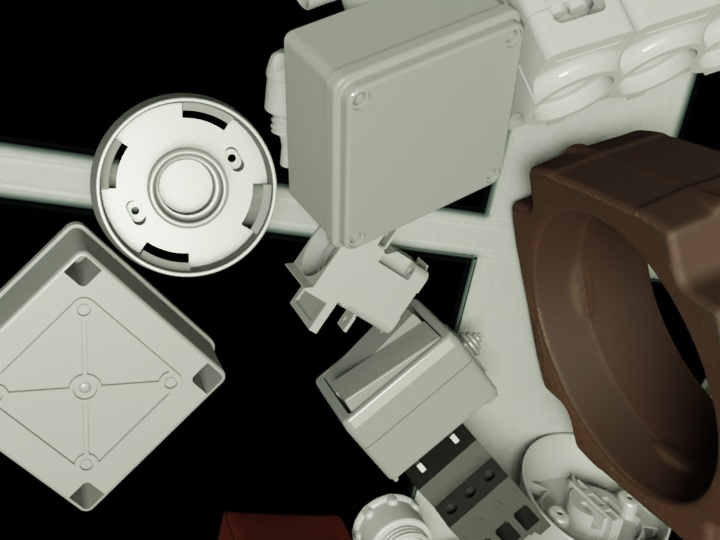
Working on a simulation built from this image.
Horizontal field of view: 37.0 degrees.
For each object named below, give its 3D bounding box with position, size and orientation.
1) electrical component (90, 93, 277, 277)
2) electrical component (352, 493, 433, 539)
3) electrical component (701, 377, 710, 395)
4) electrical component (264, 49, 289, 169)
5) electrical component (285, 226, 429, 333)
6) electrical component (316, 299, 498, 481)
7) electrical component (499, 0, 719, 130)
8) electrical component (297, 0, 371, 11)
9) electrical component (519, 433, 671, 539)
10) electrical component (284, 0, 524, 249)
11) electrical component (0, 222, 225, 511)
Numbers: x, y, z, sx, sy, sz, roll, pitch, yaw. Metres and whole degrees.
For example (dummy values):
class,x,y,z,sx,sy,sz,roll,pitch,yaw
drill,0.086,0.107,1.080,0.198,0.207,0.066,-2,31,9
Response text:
class,x,y,z,sx,sy,sz,roll,pitch,yaw
electrical component,-0.091,-0.043,0.561,0.099,0.064,0.099,-2,97,-12
electrical component,0.025,0.172,0.667,0.048,0.062,0.048,-6,111,-17
electrical component,0.279,0.073,0.731,0.077,0.043,0.079,1,108,-20
electrical component,-0.034,-0.084,0.569,0.035,0.035,0.061,0,112,-19
electrical component,0.000,0.000,0.608,0.064,0.042,0.081,31,97,-27
electrical component,0.029,0.062,0.628,0.096,0.061,0.061,-40,116,-2
electrical component,0.146,-0.132,0.574,0.150,0.089,0.061,-19,77,-12
electrical component,0.005,-0.151,0.553,0.077,0.044,0.079,-25,115,-9
electrical component,0.147,0.158,0.688,0.099,0.099,0.064,1,115,-20
electrical component,0.021,-0.080,0.546,0.109,0.056,0.108,-26,143,-23
electrical component,-0.147,0.051,0.566,0.109,0.056,0.108,-44,117,0
